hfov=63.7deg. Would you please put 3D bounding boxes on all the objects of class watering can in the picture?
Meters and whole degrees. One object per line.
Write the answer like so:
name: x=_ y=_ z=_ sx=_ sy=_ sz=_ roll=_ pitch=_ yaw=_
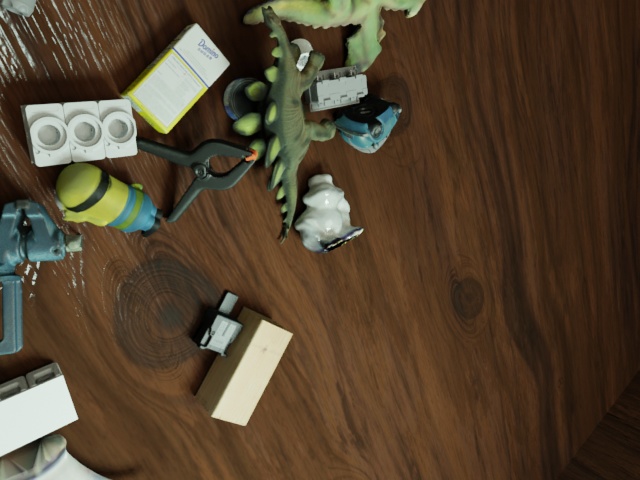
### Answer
watering can: x=-0.447 y=0.429 z=0.869 sx=0.350 sy=0.104 sz=0.221 roll=-16 pitch=109 yaw=-32

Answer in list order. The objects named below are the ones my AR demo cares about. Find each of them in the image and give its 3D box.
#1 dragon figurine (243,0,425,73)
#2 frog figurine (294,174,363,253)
dragon figurine: x=0.058 y=-0.451 z=1.059 sx=0.412 sy=0.124 sz=0.238 roll=-34 pitch=127 yaw=-9
frog figurine: x=0.003 y=-0.056 z=1.121 sx=0.138 sy=0.121 sz=0.160 roll=-26 pitch=80 yaw=-21
